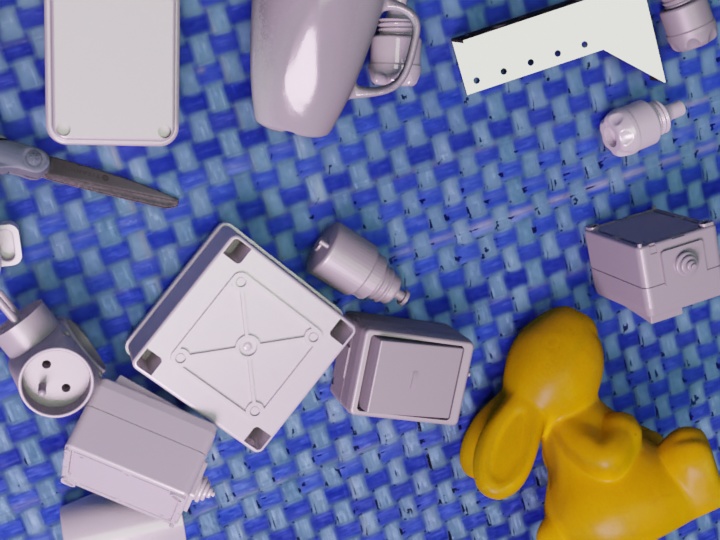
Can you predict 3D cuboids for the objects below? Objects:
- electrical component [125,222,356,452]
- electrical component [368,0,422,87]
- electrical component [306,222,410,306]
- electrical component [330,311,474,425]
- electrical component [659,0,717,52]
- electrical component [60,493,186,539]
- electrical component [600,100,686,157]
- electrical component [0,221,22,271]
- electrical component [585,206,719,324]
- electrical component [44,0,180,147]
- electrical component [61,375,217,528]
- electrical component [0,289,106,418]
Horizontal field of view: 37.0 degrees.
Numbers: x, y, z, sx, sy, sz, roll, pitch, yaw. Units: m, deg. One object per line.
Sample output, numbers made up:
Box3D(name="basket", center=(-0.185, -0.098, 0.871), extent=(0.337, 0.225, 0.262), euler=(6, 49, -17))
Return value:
Box3D(name="electrical component", center=(-0.079, 0.044, 0.709), extent=(0.109, 0.056, 0.108), euler=(39, 89, -19))
Box3D(name="electrical component", center=(0.024, -0.153, 0.711), extent=(0.035, 0.035, 0.061), euler=(0, 99, -16))
Box3D(name="electrical component", center=(0.000, 0.000, 0.731), extent=(0.078, 0.040, 0.040), euler=(32, 91, -19))
Box3D(name="electrical component", center=(0.036, 0.069, 0.745), extent=(0.096, 0.061, 0.061), euler=(9, 98, -18))
Box3D(name="electrical component", center=(0.229, -0.188, 0.764), extent=(0.035, 0.035, 0.061), euler=(-27, 105, -10))
Box3D(name="electrical component", center=(-0.156, 0.189, 0.722), extent=(0.077, 0.043, 0.079), euler=(-10, 103, -14))
Box3D(name="electrical component", center=(0.206, -0.106, 0.774), extent=(0.061, 0.035, 0.035), euler=(-23, 106, -13))
Box3D(name="electrical component", center=(-0.246, -0.009, 0.649), extent=(0.078, 0.057, 0.058), euler=(-7, 103, -15))
Box3D(name="electrical component", center=(0.212, -0.003, 0.763), extent=(0.062, 0.096, 0.061), euler=(-17, 105, -12))
Box3D(name="electrical component", center=(-0.151, -0.133, 0.652), extent=(0.078, 0.057, 0.113), euler=(-1, 101, -16))
Box3D(name="electrical component", center=(-0.134, 0.117, 0.687), extent=(0.096, 0.061, 0.061), euler=(23, 56, -4))
Box3D(name="electrical component", center=(-0.198, 0.045, 0.663), extent=(0.044, 0.077, 0.079), euler=(-37, 108, -6))
